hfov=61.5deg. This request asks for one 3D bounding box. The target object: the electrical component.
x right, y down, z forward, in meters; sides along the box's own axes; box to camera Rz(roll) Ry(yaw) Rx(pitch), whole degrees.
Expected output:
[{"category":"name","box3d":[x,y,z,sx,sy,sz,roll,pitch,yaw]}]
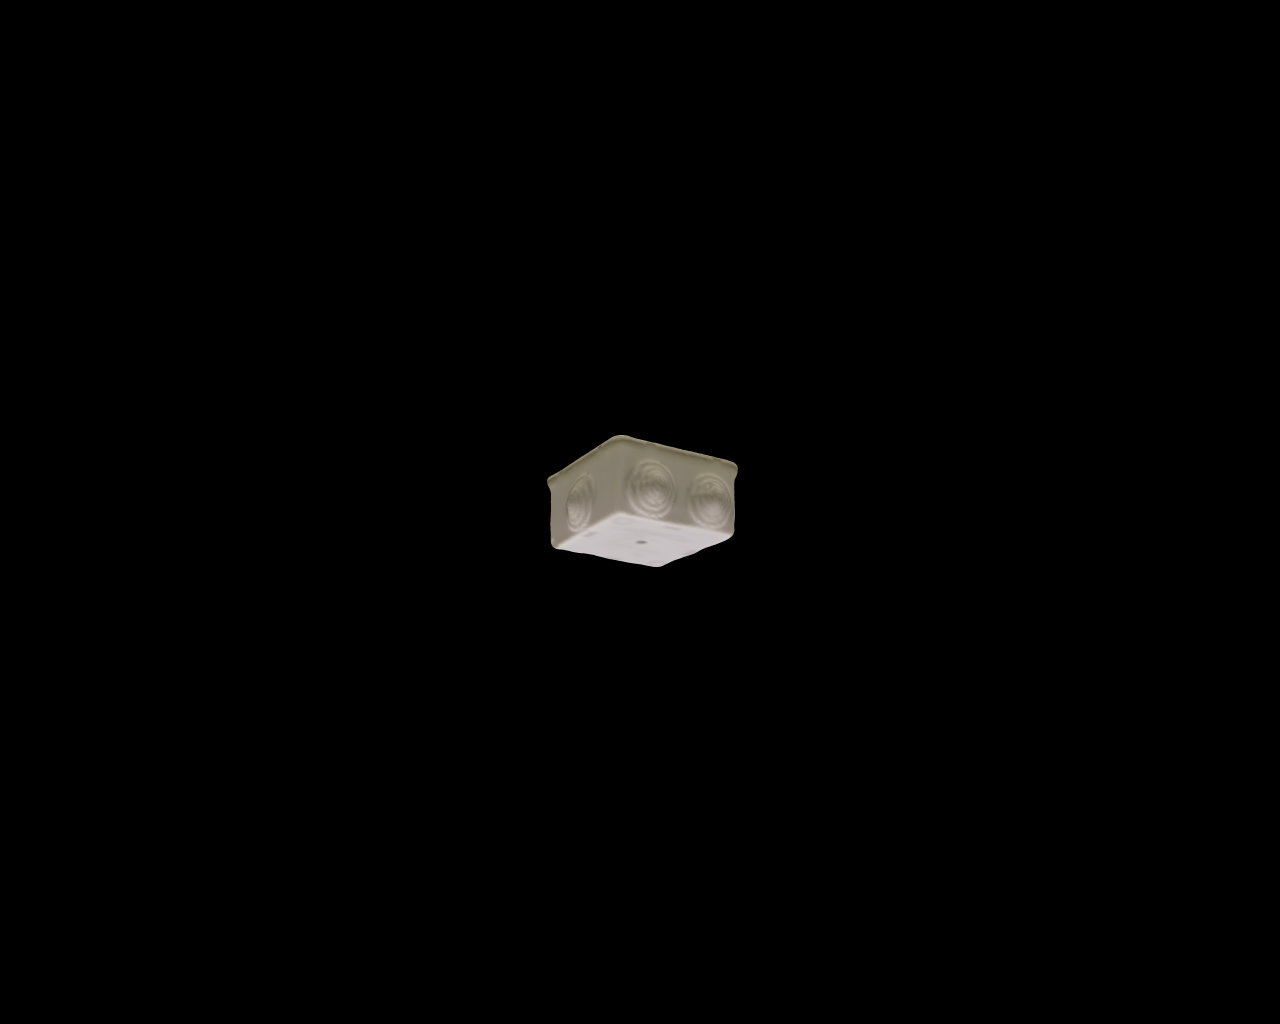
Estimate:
[{"category":"electrical component","box3d":[0.001,-0.003,0.650,0.100,0.048,0.099,12,-23,-31]}]
